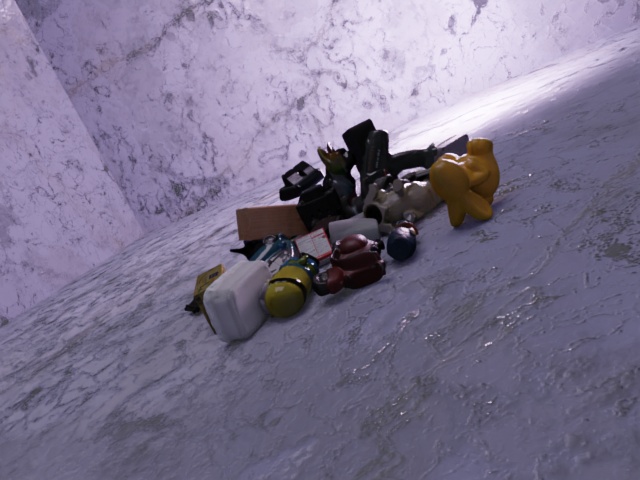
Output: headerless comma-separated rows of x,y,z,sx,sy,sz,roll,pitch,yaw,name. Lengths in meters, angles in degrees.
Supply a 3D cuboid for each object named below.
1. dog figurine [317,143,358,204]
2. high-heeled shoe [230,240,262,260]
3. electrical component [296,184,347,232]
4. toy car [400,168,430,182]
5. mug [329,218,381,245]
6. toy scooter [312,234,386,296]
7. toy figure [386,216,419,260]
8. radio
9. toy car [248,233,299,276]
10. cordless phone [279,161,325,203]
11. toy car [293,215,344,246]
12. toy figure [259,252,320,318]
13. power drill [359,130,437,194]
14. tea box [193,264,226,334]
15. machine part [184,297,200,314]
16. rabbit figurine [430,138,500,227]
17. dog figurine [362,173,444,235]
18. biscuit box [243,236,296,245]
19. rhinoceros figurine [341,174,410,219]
0.032,-0.161,1.527,0.192,0.219,0.108,-16,13,32,dog figurine
-0.127,0.043,1.418,0.249,0.086,0.145,13,6,43,high-heeled shoe
0.002,-0.081,1.455,0.115,0.134,0.058,-24,13,13,electrical component
0.282,-0.146,1.325,0.202,0.073,0.056,-16,17,34,toy car
0.080,-0.011,1.190,0.107,0.080,0.109,-11,11,9,mug
0.073,0.040,0.999,0.135,0.075,0.184,-17,19,31,toy scooter
0.160,-0.003,1.043,0.064,0.057,0.154,-14,11,18,toy figure
0.148,-0.221,1.530,0.073,0.229,0.131,-26,8,-6,radio
-0.095,0.065,1.156,0.103,0.109,0.162,14,47,44,toy car
-0.067,-0.132,1.622,0.146,0.089,0.184,-43,-19,-39,cordless phone
-0.003,-0.004,1.345,0.089,0.053,0.202,-11,23,31,toy car
-0.050,0.083,1.046,0.089,0.082,0.180,-18,13,33,toy figure
0.209,-0.177,1.428,0.207,0.232,0.086,-2,-1,9,power drill
-0.219,0.122,1.159,0.068,0.098,0.170,-27,15,-5,tea box
-0.267,0.136,1.324,0.139,0.039,0.084,-34,10,-28,machine part
0.267,-0.108,1.037,0.122,0.162,0.173,-12,-3,39,rabbit figurine
0.206,-0.089,1.244,0.172,0.121,0.190,-7,9,45,dog figurine
-0.126,-0.017,1.600,0.203,0.059,0.063,-32,14,-25,biscuit box
0.141,-0.100,1.344,0.190,0.112,0.073,-32,-20,30,rhinoceros figurine
